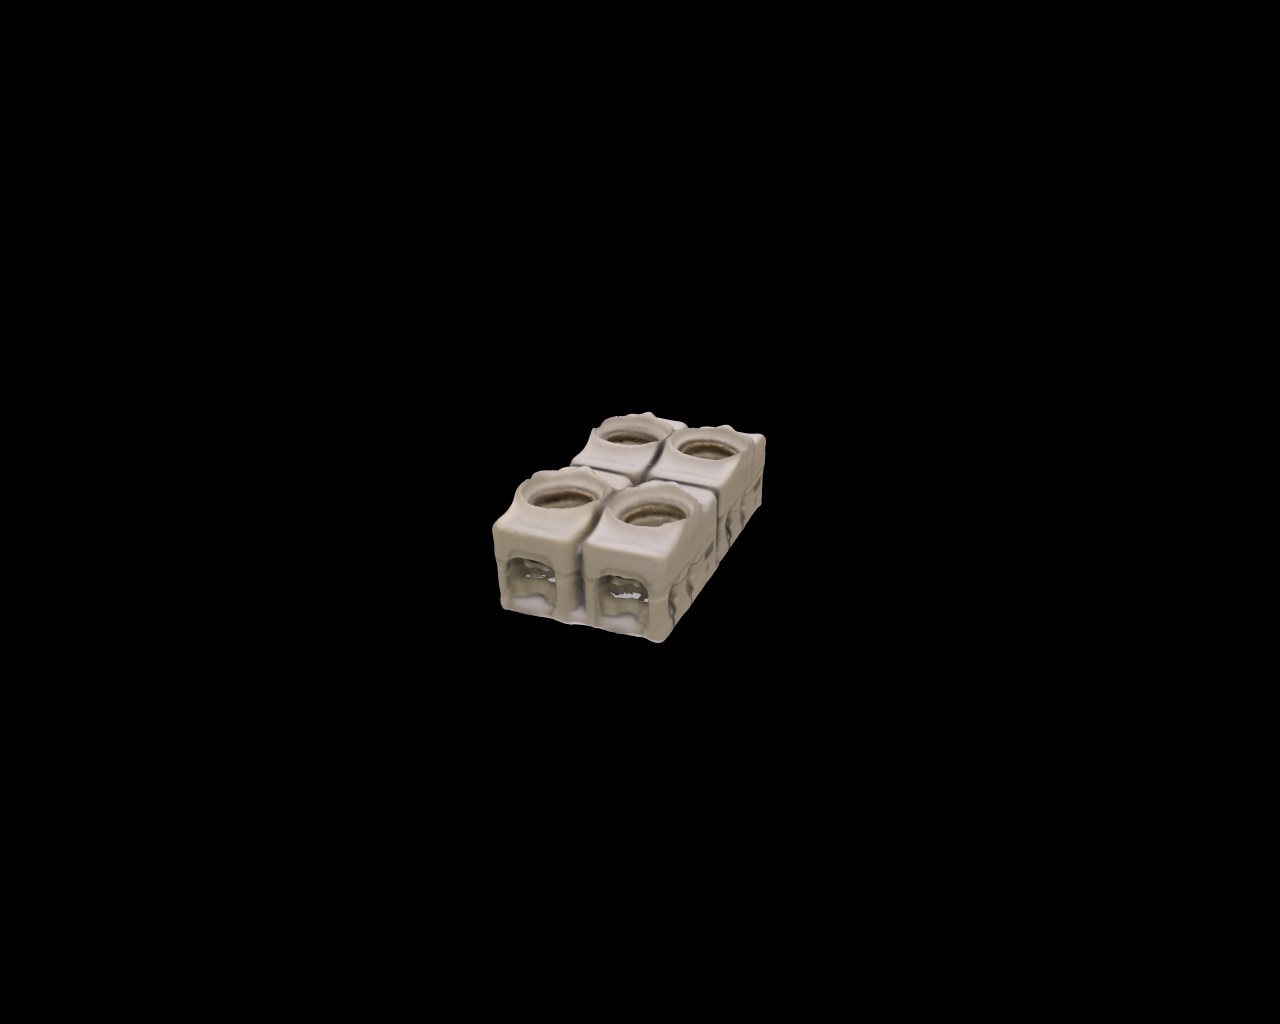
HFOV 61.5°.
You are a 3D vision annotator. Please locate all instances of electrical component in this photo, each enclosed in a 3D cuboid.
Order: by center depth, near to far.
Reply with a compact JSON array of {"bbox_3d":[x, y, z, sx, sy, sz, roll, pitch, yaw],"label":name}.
[{"bbox_3d":[0.001,-0.003,0.650,0.105,0.060,0.186,11,29,21],"label":"electrical component"}]
